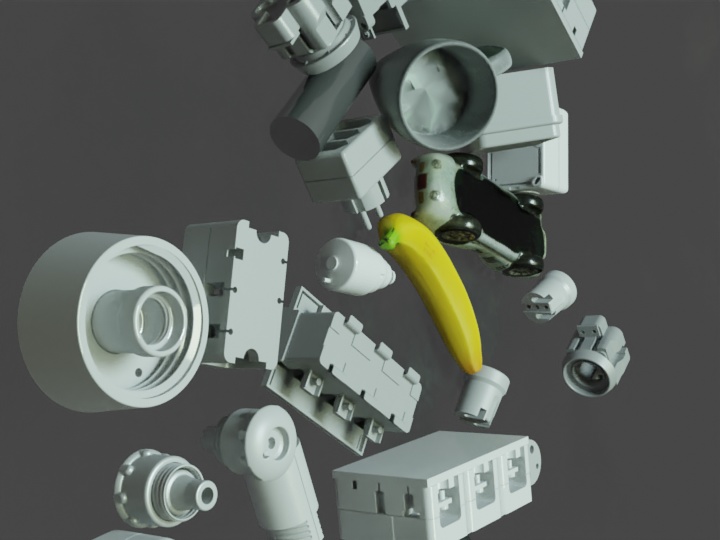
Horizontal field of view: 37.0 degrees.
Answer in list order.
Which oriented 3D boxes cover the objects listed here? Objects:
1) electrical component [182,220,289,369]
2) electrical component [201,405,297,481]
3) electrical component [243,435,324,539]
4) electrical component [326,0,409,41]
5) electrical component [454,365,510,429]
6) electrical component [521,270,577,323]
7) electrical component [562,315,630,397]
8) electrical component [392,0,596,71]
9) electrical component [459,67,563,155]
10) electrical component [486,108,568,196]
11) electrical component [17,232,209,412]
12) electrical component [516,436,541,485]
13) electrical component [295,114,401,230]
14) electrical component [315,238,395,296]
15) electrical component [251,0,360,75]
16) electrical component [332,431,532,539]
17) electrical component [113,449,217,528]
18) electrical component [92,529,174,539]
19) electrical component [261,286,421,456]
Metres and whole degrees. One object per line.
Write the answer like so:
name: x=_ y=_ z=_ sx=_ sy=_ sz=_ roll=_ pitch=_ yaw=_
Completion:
electrical component: x=-0.087 y=0.017 z=0.695 sx=0.050 sy=0.056 sz=0.089 roll=17 pitch=74 yaw=-51
electrical component: x=-0.076 y=0.111 z=0.698 sx=0.048 sy=0.062 sz=0.048 roll=6 pitch=82 yaw=-52
electrical component: x=-0.052 y=0.159 z=0.742 sx=0.043 sy=0.043 sz=0.081 roll=-32 pitch=113 yaw=-49
electrical component: x=0.000 y=-0.215 z=0.835 sx=0.063 sy=0.042 sz=0.081 roll=-50 pitch=125 yaw=-39
electrical component: x=0.107 y=0.113 z=0.957 sx=0.040 sy=0.040 sz=0.046 roll=45 pitch=60 yaw=-42
electrical component: x=0.187 y=0.028 z=1.066 sx=0.046 sy=0.040 sz=0.040 roll=-34 pitch=115 yaw=-41
electrical component: x=0.245 y=0.095 z=1.122 sx=0.057 sy=0.058 sz=0.078 roll=-50 pitch=126 yaw=-45
electrical component: x=0.105 y=-0.215 z=0.883 sx=0.089 sy=0.150 sz=0.061 roll=50 pitch=51 yaw=-38
electrical component: x=0.124 y=-0.134 z=0.925 sx=0.113 sy=0.078 sz=0.057 roll=-138 pitch=-141 yaw=-86
electrical component: x=0.161 y=-0.119 z=1.022 sx=0.061 sy=0.062 sz=0.096 roll=6 pitch=83 yaw=-52
electrical component: x=-0.136 y=0.030 z=0.626 sx=0.108 sy=0.060 sz=0.108 roll=4 pitch=85 yaw=-52
electrical component: x=0.129 y=0.171 z=0.967 sx=0.045 sy=0.055 sz=0.045 roll=6 pitch=83 yaw=-52
electrical component: x=-0.002 y=-0.068 z=0.819 sx=0.065 sy=0.047 sz=0.076 roll=-48 pitch=124 yaw=-43
electrical component: x=0.000 y=0.000 z=0.822 sx=0.078 sy=0.040 sz=0.040 roll=14 pitch=77 yaw=-52
electrical component: x=-0.036 y=-0.178 z=0.773 sx=0.057 sy=0.058 sz=0.078 roll=52 pitch=50 yaw=-34
electrical component: x=0.061 y=0.175 z=0.850 sx=0.150 sy=0.089 sz=0.061 roll=-8 pitch=94 yaw=-52
electrical component: x=-0.114 y=0.133 z=0.647 sx=0.048 sy=0.062 sz=0.048 roll=5 pitch=83 yaw=-52
electrical component: x=-0.144 y=0.188 z=0.607 sx=0.095 sy=0.059 sz=0.053 roll=-16 pitch=101 yaw=-52
electrical component: x=-0.012 y=0.076 z=0.784 sx=0.121 sy=0.063 sz=0.078 roll=43 pitch=55 yaw=-42
